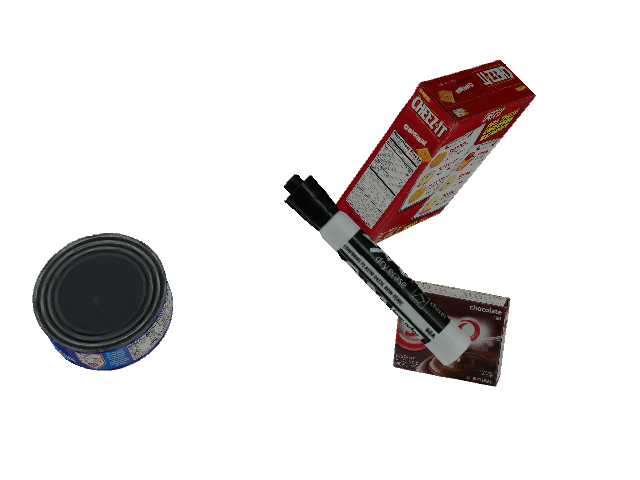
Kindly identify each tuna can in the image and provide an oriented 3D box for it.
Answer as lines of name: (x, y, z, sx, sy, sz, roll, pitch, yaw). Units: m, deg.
tuna can: (-0.139, 0.040, 0.690, 0.086, 0.086, 0.034, 0, -31, 4)

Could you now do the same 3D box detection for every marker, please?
marker: (0.027, 0.013, 0.531, 0.020, 0.121, 0.020, -44, 0, 0)

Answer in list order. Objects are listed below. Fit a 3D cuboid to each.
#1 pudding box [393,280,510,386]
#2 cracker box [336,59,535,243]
pudding box: (0.136, 0.095, 1.113, 0.113, 0.090, 0.039, 9, 20, 14)
cracker box: (0.126, -0.100, 1.227, 0.163, 0.072, 0.214, -24, -24, -45)
